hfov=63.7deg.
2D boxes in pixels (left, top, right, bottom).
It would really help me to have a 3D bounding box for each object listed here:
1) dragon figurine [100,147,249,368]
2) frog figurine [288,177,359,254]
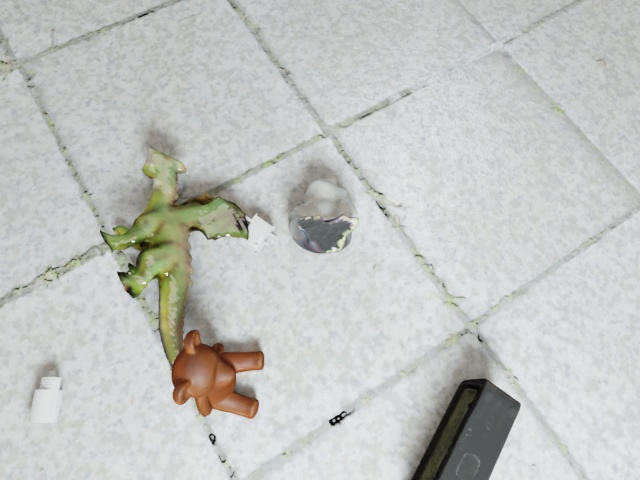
[{"bbox_3d":[-0.246,0.005,0.944,0.244,0.120,0.415,-29,73,-13],"label":"dragon figurine"},{"bbox_3d":[0.003,-0.051,1.017,0.137,0.120,0.163,-15,34,-1],"label":"frog figurine"}]
